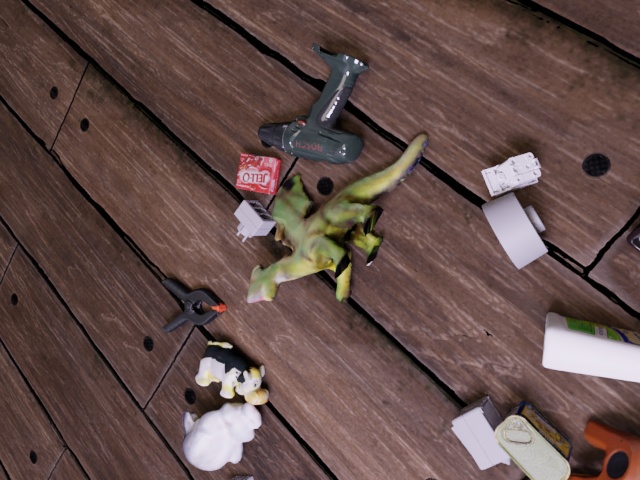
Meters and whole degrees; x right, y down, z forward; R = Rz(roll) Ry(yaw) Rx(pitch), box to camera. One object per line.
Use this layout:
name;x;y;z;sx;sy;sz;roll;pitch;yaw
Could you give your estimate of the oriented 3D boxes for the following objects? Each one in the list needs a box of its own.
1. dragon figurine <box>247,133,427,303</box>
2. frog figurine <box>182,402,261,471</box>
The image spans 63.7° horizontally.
dragon figurine;0.003;-0.047;0.930;0.245;0.121;0.411;31;88;32
frog figurine;-0.187;0.389;1.022;0.159;0.125;0.135;-12;117;21
